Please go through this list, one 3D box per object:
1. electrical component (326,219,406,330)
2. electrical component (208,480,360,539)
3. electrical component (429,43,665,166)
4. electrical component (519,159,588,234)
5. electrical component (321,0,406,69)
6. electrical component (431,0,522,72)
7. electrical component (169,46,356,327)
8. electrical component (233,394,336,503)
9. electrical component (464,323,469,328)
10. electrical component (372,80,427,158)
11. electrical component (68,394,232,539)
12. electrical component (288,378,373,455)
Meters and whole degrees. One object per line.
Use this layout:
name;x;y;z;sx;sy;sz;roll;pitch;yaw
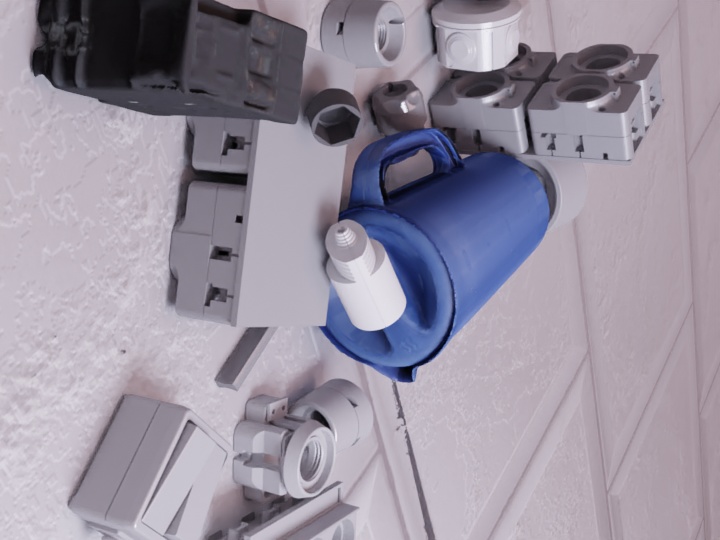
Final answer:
electrical component;0.000;0.000;0.750;0.043;0.043;0.081;-60;143;-33
electrical component;-0.059;0.211;0.803;0.121;0.063;0.078;-16;110;-58
electrical component;0.169;-0.155;0.984;0.105;0.186;0.060;-53;139;-40
electrical component;0.166;-0.083;1.079;0.060;0.108;0.108;-30;122;-47
electrical component;0.004;-0.183;0.834;0.055;0.047;0.055;-20;114;-57
electrical component;0.105;-0.216;0.969;0.080;0.080;0.051;-46;140;-46
electrical component;-0.066;-0.058;0.731;0.105;0.060;0.186;4;93;-60
electrical component;-0.055;0.136;0.798;0.058;0.057;0.078;-12;107;-58
electrical component;0.103;0.025;1.056;0.048;0.048;0.062;-12;114;-58
electrical component;0.036;-0.125;0.906;0.043;0.043;0.062;-54;141;-39
electrical component;-0.128;0.135;0.669;0.061;0.061;0.096;55;50;-49
electrical component;-0.025;0.119;0.849;0.047;0.055;0.055;-23;116;-52
